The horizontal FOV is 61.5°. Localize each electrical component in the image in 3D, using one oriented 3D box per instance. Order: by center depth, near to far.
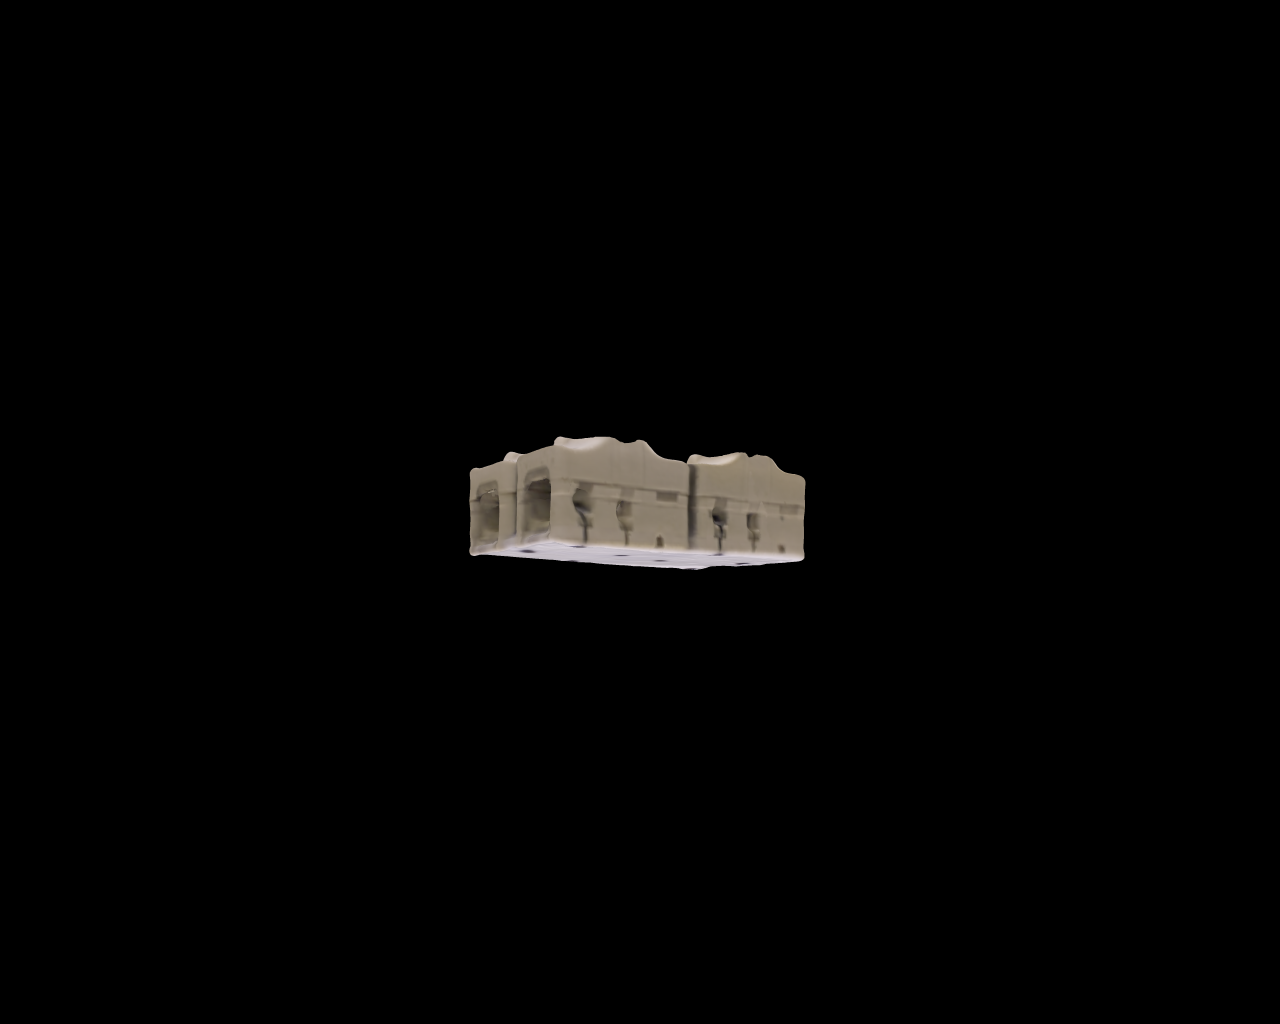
[{"bbox_3d":[0.001,-0.003,0.650,0.186,0.060,0.105,5,-9,-36],"label":"electrical component"}]
